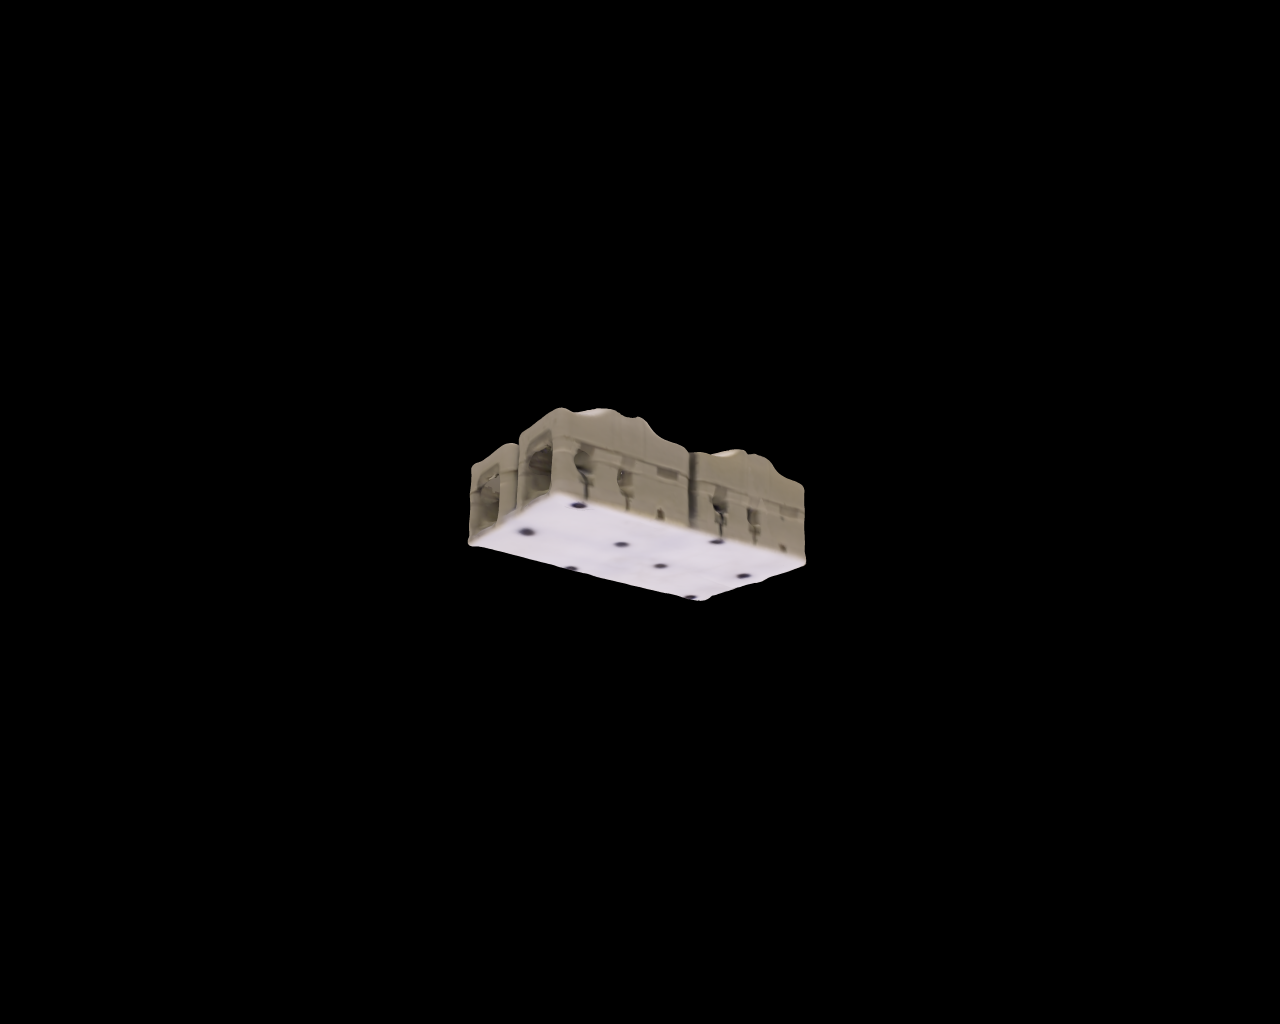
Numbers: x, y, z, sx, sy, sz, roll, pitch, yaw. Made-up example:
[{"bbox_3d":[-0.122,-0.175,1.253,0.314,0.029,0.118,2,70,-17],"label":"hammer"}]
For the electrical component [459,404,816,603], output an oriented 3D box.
[{"bbox_3d":[0.001,-0.003,0.650,0.186,0.060,0.105,16,-27,-34],"label":"electrical component"}]
